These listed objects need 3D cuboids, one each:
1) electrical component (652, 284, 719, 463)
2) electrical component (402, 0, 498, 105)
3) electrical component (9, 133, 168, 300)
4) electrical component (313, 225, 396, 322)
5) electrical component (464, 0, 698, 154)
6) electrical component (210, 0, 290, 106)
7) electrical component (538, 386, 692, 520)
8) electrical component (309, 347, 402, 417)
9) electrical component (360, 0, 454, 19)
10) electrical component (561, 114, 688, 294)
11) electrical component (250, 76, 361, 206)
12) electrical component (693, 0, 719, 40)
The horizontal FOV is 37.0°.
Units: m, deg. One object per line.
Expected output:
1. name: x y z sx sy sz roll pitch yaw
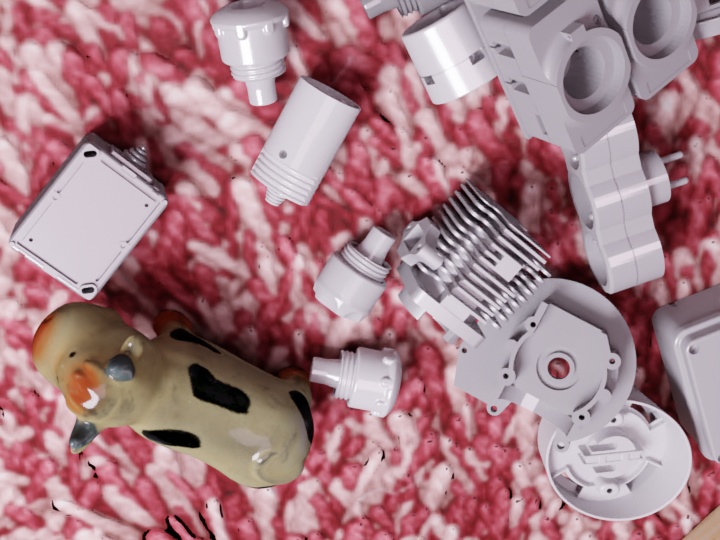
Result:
1. electrical component: 0.268 0.074 0.779 0.078 0.057 0.113 -21 112 0
2. electrical component: 0.058 -0.138 0.671 0.055 0.055 0.047 -31 108 4
3. electrical component: -0.165 -0.041 0.675 0.062 0.061 0.096 38 94 -19
4. electrical component: 0.000 0.000 0.720 0.043 0.043 0.062 30 102 -17
5. electrical component: 0.119 -0.172 0.613 0.105 0.060 0.186 -39 125 -11
6. electrical component: -0.064 -0.133 0.661 0.048 0.048 0.062 -10 118 -4
7. electrical component: 0.182 0.130 0.783 0.099 0.064 0.099 -3 111 -7
8. electrical component: -0.004 0.074 0.748 0.062 0.048 0.048 11 109 -5
9. electrical component: 0.030 -0.175 0.658 0.062 0.043 0.043 -27 112 4
10. electrical component: 0.183 -0.057 0.719 0.074 0.052 0.138 -19 111 -1
11. electrical component: -0.038 -0.077 0.685 0.043 0.043 0.081 26 105 -16
12. electrical component: 0.214 -0.179 0.676 0.078 0.058 0.057 -19 109 -1
